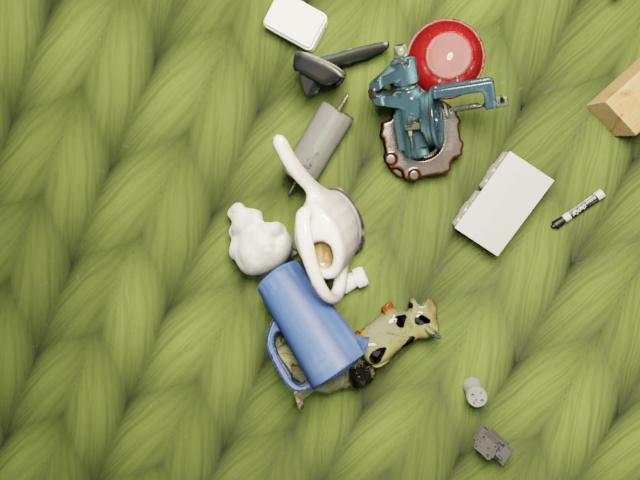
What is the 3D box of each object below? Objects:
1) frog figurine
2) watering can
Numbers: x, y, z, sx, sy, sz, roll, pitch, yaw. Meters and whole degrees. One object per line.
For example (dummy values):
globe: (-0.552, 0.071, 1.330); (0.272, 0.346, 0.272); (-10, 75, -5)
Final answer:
frog figurine: (-0.136, -0.006, 1.090); (0.136, 0.125, 0.157); (-20, 110, 27)
watering can: (0.003, -0.051, 1.015); (0.103, 0.227, 0.344); (-10, 103, 23)
